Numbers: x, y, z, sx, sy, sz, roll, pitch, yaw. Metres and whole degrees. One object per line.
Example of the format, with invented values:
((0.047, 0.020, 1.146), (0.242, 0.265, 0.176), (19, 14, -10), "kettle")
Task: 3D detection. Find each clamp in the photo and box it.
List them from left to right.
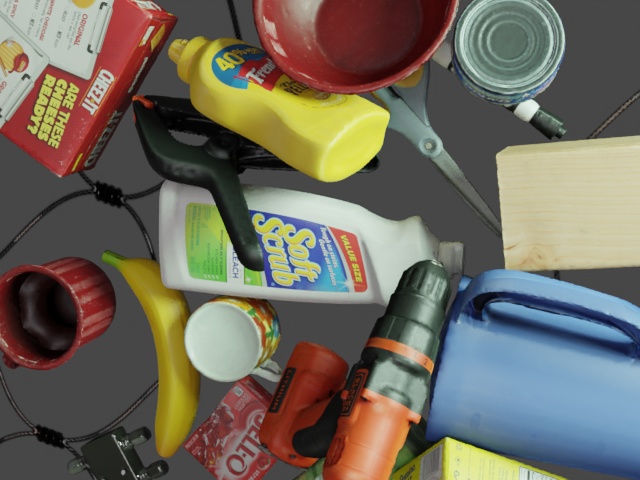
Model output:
((-0.078, -0.060, 0.866), (0.210, 0.164, 0.036), (24, 138, 19), "clamp")

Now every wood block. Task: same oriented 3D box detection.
((0.243, -0.031, 0.794), (0.206, 0.090, 0.091), (-4, 98, 17), "wood block")

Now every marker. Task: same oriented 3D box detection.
((0.143, -0.118, 0.845), (0.121, 0.020, 0.020), (36, 107, 7), "marker")

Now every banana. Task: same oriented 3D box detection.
((-0.139, 0.098, 0.957), (0.070, 0.037, 0.198), (-11, 95, 38), "banana")

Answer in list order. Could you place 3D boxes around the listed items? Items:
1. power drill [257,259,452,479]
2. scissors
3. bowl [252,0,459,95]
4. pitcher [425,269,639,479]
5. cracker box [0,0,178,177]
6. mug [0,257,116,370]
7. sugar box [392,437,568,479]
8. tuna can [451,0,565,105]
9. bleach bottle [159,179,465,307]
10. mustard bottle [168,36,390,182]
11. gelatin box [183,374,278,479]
((0.025, 0.109, 0.830), (0.057, 0.188, 0.184), (29, 70, -14), "power drill")
((0.094, -0.097, 0.864), (0.202, 0.016, 0.096), (37, 107, 7), "scissors")
((0.032, -0.181, 0.832), (0.162, 0.055, 0.162), (-3, 76, 14), "bowl")
((0.207, 0.108, 0.804), (0.243, 0.149, 0.145), (12, 92, 11), "pitcher")
((-0.253, -0.183, 0.922), (0.214, 0.072, 0.164), (36, 108, 7), "cracker box")
((-0.241, 0.070, 0.955), (0.093, 0.081, 0.117), (39, 107, 6), "mug")
((0.152, 0.211, 0.832), (0.176, 0.048, 0.093), (19, 145, -15), "sugar box")
((0.144, -0.149, 0.819), (0.086, 0.033, 0.086), (-1, 85, 6), "tuna can")
((-0.006, 0.001, 0.887), (0.251, 0.068, 0.102), (3, 101, 13), "bleach bottle")
((-0.046, -0.115, 0.856), (0.192, 0.096, 0.058), (30, 128, 23), "mustard bottle")
((-0.067, 0.175, 0.949), (0.073, 0.030, 0.089), (42, 108, 6), "gelatin box")
